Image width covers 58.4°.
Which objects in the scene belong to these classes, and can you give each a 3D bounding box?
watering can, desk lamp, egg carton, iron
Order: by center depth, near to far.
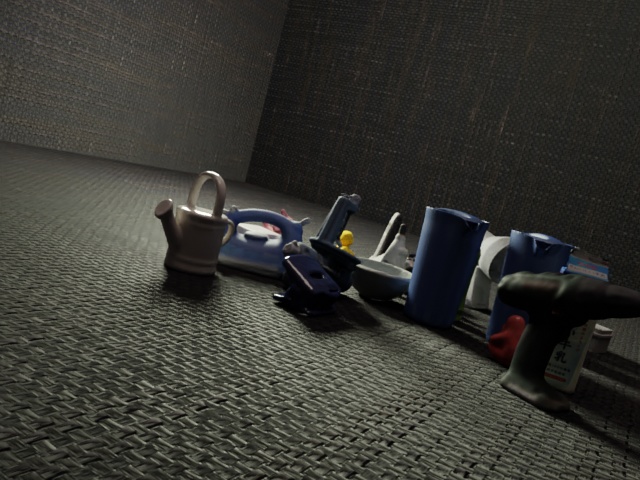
[{"bbox_3d":[-0.233,-0.037,1.100,0.100,0.194,0.173,18,8,18],"label":"watering can"},{"bbox_3d":[-0.149,-0.008,1.260,0.258,0.141,0.118,14,8,-7],"label":"iron"},{"bbox_3d":[-0.157,0.006,1.416,0.149,0.069,0.108,22,10,42],"label":"egg carton"},{"bbox_3d":[0.429,0.074,1.527,0.118,0.213,0.202,11,9,-30],"label":"desk lamp"}]

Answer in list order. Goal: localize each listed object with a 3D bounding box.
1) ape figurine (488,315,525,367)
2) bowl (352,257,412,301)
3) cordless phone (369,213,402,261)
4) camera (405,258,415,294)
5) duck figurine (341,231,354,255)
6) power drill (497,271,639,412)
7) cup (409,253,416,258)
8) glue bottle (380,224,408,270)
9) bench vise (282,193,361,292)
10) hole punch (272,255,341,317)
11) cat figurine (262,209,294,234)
[{"bbox_3d":[0.350,0.182,1.044,0.077,0.092,0.076,16,8,6],"label":"ape figurine"},{"bbox_3d":[0.130,0.095,1.311,0.167,0.075,0.167,15,7,-2],"label":"bowl"},{"bbox_3d":[0.191,0.014,1.606,0.094,0.185,0.147,14,8,-6],"label":"cordless phone"},{"bbox_3d":[0.273,0.097,1.480,0.144,0.101,0.136,11,9,-31],"label":"camera"},{"bbox_3d":[0.075,0.015,1.748,0.077,0.086,0.104,15,7,-4],"label":"duck figurine"},{"bbox_3d":[0.361,0.147,0.876,0.076,0.208,0.228,9,9,-37],"label":"power drill"},{"bbox_3d":[0.298,0.088,1.623,0.118,0.095,0.091,13,8,-14],"label":"cup"},{"bbox_3d":[0.187,0.044,1.427,0.037,0.173,0.077,8,10,-42],"label":"glue bottle"},{"bbox_3d":[0.021,0.008,1.181,0.121,0.220,0.208,18,8,23],"label":"bench vise"},{"bbox_3d":[-0.016,0.082,1.054,0.100,0.091,0.109,19,9,30],"label":"hole punch"},{"bbox_3d":[-0.116,-0.029,1.573,0.127,0.118,0.067,20,9,35],"label":"cat figurine"}]
